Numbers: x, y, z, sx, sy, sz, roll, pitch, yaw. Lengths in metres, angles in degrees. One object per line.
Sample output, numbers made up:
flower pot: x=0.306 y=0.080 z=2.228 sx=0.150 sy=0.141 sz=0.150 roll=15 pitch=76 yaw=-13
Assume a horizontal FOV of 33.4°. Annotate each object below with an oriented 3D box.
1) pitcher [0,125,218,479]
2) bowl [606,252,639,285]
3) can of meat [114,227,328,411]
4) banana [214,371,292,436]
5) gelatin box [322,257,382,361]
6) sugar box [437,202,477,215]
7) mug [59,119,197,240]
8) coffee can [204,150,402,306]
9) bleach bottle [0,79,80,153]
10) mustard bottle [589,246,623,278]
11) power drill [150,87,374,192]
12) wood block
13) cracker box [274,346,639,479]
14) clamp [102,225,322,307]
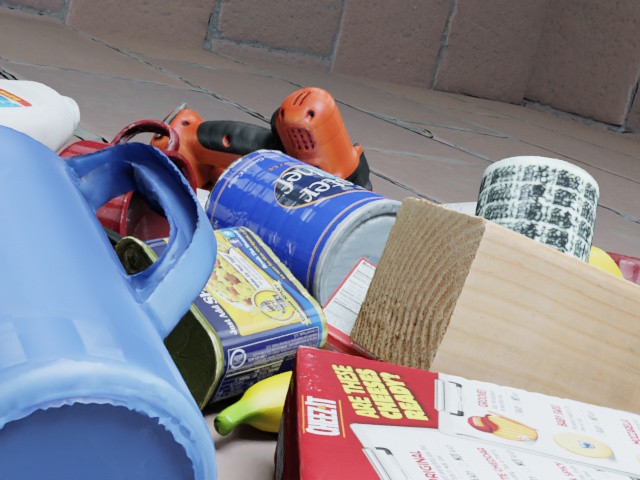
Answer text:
pitcher: x=-0.121 y=0.039 z=0.436 sx=0.144 sy=0.149 sz=0.243 roll=13 pitch=15 yaw=-30
bowl: x=0.277 y=0.058 z=0.914 sx=0.162 sy=0.055 sz=0.162 roll=12 pitch=13 yaw=-3
can of meat: x=-0.058 y=0.040 z=0.592 sx=0.083 sy=0.058 sz=0.102 roll=-11 pitch=49 yaw=-44
banana: x=0.043 y=0.102 z=0.563 sx=0.197 sy=0.037 sz=0.069 roll=11 pitch=32 yaw=-4
gelatin box: x=0.036 y=0.058 z=0.655 sx=0.073 sy=0.030 sz=0.089 roll=32 pitch=34 yaw=7
sugar box: x=0.127 y=-0.008 z=0.967 sx=0.176 sy=0.048 sz=0.093 roll=-5 pitch=8 yaw=15
mug: x=-0.146 y=-0.039 z=0.796 sx=0.082 sy=0.117 sz=0.093 roll=14 pitch=-17 yaw=25
coffee can: x=-0.005 y=0.001 z=0.776 sx=0.102 sy=0.103 sz=0.141 roll=1 pitch=18 yaw=-42
bleach bottle: x=-0.256 y=-0.080 z=0.714 sx=0.103 sy=0.068 sz=0.250 roll=25 pitch=19 yaw=19
mustard bottle: x=0.178 y=0.046 z=0.778 sx=0.058 sy=0.096 sz=0.192 roll=11 pitch=13 yaw=-15
power drill: x=-0.041 y=-0.049 z=0.914 sx=0.188 sy=0.184 sz=0.057 roll=4 pitch=44 yaw=31
wood block: x=0.135 y=0.056 z=0.604 sx=0.205 sy=0.090 sz=0.091 roll=21 pitch=2 yaw=-25
cracker box: x=0.089 y=0.120 z=0.446 sx=0.213 sy=0.072 sz=0.164 roll=11 pitch=12 yaw=-4
clamp: x=-0.082 y=0.038 z=0.681 sx=0.209 sy=0.036 sz=0.164 roll=11 pitch=21 yaw=-14
